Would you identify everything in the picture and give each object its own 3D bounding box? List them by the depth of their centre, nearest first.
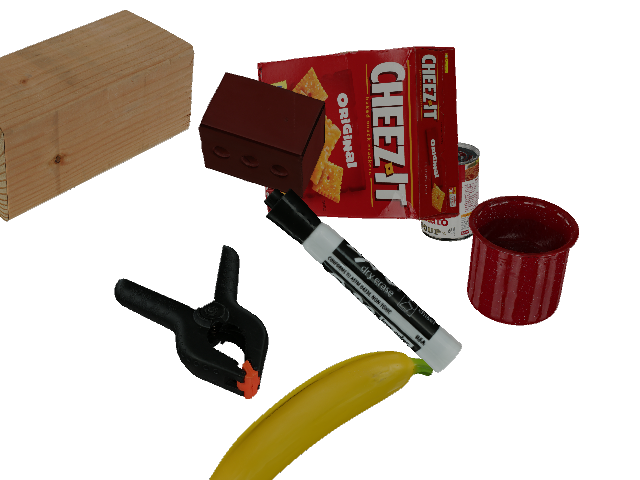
[{"bbox_3d":[0.019,0.018,0.527,0.121,0.020,0.020,42,0,0],"label":"marker"},{"bbox_3d":[-0.009,0.130,0.727,0.198,0.069,0.037,-33,43,-3],"label":"banana"},{"bbox_3d":[-0.040,-0.074,0.751,0.078,0.051,0.053,18,-27,10],"label":"foam brick"},{"bbox_3d":[-0.211,-0.112,0.903,0.090,0.091,0.205,31,43,25],"label":"wood block"},{"bbox_3d":[0.171,0.012,0.936,0.093,0.081,0.117,1,35,0],"label":"mug"},{"bbox_3d":[-0.091,0.067,0.942,0.120,0.039,0.172,-30,53,-25],"label":"clamp"},{"bbox_3d":[0.033,-0.105,1.072,0.214,0.164,0.071,4,10,45],"label":"cracker box"},{"bbox_3d":[0.154,-0.059,1.272,0.068,0.102,0.068,-1,27,1],"label":"soup can"}]
